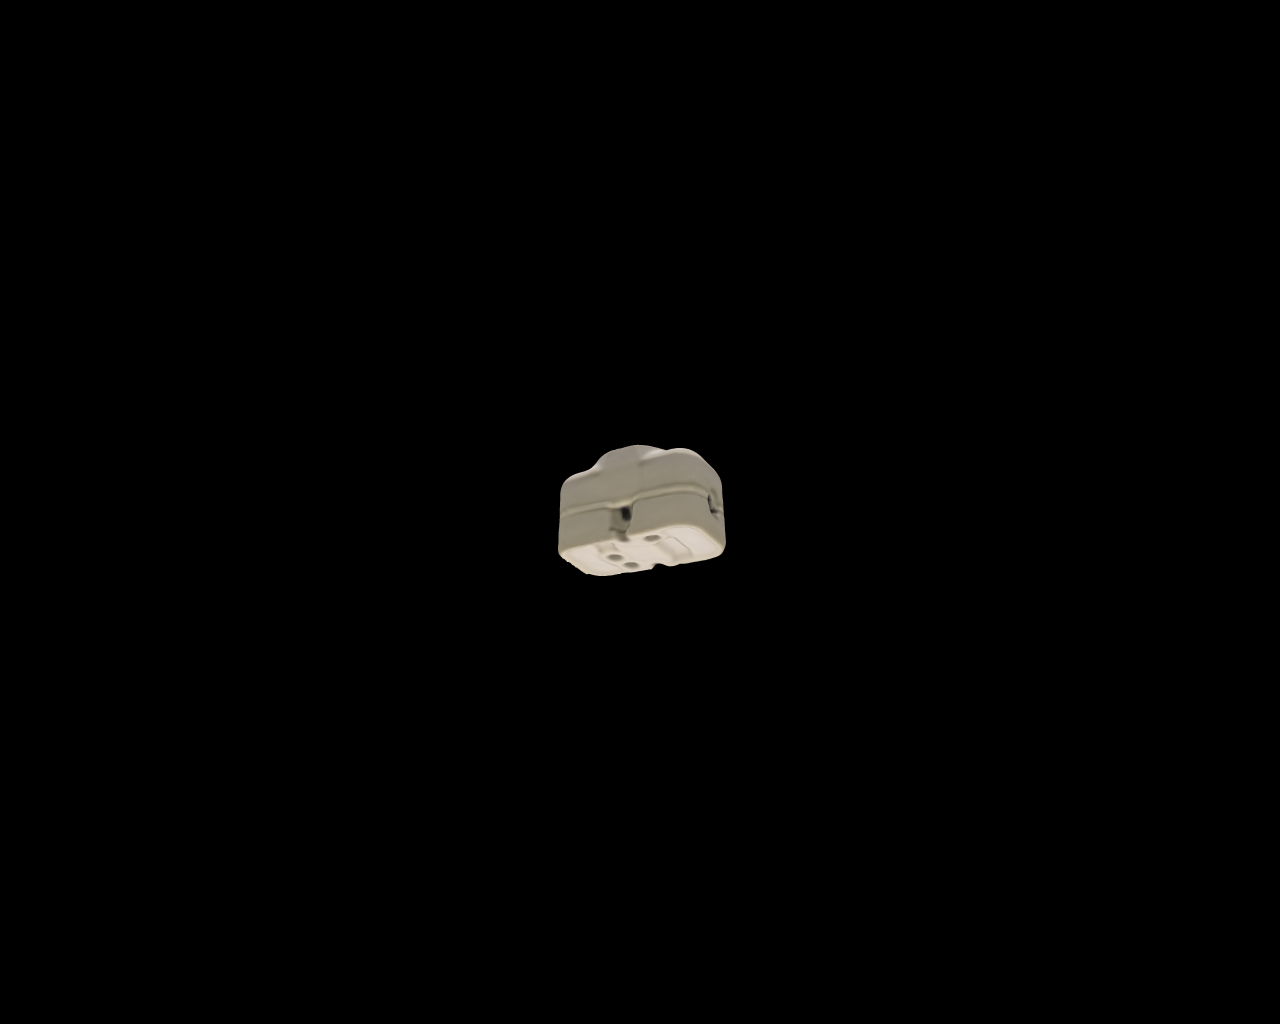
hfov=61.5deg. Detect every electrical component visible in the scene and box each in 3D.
[{"bbox_3d":[0.001,-0.003,0.650,0.095,0.059,0.053,-12,-27,25],"label":"electrical component"}]
